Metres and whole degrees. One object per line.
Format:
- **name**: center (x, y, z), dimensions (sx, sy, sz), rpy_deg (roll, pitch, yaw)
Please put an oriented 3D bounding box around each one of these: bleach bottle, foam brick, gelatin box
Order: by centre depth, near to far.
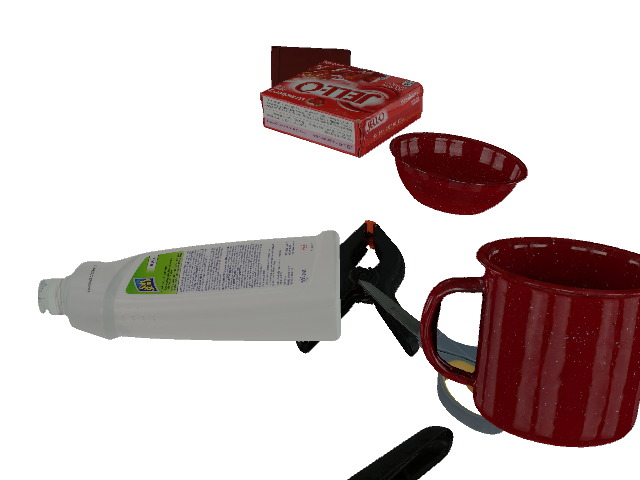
- **gelatin box**: center (0.015, -0.094, 0.740), dimensions (0.089, 0.030, 0.073), rpy_deg (20, 38, 35)
- **bleach bottle**: center (-0.109, 0.040, 0.900), dimensions (0.251, 0.068, 0.102), rpy_deg (-1, 33, 1)
- **foam brick**: center (-0.011, -0.176, 1.118), dimensions (0.078, 0.051, 0.053), rpy_deg (1, 11, -10)

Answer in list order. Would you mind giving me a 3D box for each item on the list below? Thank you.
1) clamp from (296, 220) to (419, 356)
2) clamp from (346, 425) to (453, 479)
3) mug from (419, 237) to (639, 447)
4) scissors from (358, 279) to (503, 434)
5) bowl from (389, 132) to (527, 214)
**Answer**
- **clamp**: center (0.053, 0.051, 1.078), dimensions (0.120, 0.171, 0.039), rpy_deg (11, -38, 11)
- **clamp**: center (0.001, 0.176, 0.646), dimensions (0.210, 0.036, 0.164), rpy_deg (-5, 29, 4)
- **mug**: center (0.107, 0.048, 0.528), dimensions (0.117, 0.081, 0.093), rpy_deg (4, 15, 0)
- **scissors**: center (0.106, 0.077, 0.816), dimensions (0.096, 0.016, 0.202), rpy_deg (-6, 31, -16)
- **bowl**: center (0.154, -0.073, 1.235), dimensions (0.162, 0.055, 0.162), rpy_deg (8, 25, -4)
